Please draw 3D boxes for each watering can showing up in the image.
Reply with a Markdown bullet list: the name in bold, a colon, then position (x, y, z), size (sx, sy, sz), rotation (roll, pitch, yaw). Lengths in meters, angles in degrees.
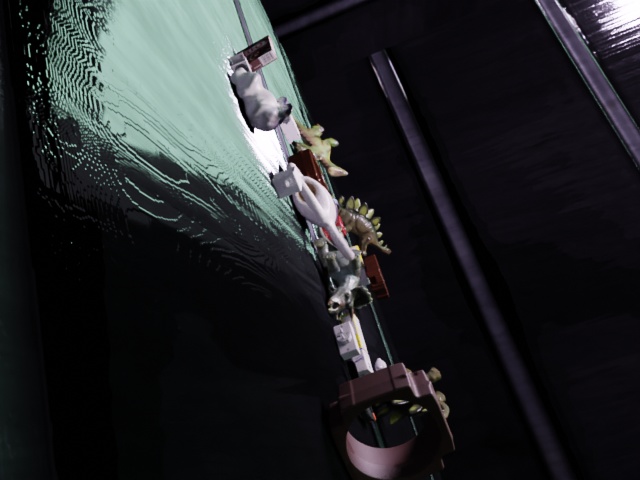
- **watering can**: position (0.005, -0.077, 1.523), size (0.351, 0.104, 0.223), rotation (57, 5, 12)

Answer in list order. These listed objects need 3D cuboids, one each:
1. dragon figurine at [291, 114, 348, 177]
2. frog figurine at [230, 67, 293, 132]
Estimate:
- **dragon figurine**: position (-0.045, -0.388, 2.055), size (0.412, 0.120, 0.245), rotation (42, 20, 6)
- **frog figurine**: position (-0.162, -0.347, 1.285), size (0.158, 0.120, 0.141), rotation (25, 39, -25)
